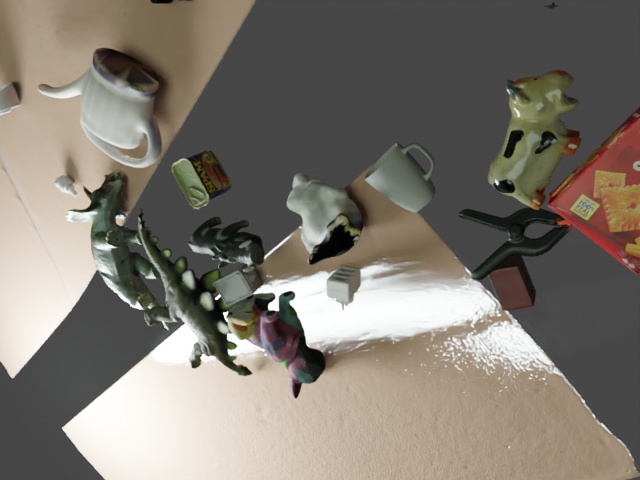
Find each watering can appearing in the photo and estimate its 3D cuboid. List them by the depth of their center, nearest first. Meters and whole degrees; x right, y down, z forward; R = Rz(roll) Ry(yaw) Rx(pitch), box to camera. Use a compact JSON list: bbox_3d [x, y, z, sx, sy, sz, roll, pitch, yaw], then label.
[{"bbox_3d":[-0.459,-0.301,1.081,0.349,0.105,0.220,37,122,9],"label":"watering can"}]

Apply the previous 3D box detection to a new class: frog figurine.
[{"bbox_3d":[0.003,-0.049,0.966,0.163,0.123,0.134,59,144,38],"label":"frog figurine"}]
